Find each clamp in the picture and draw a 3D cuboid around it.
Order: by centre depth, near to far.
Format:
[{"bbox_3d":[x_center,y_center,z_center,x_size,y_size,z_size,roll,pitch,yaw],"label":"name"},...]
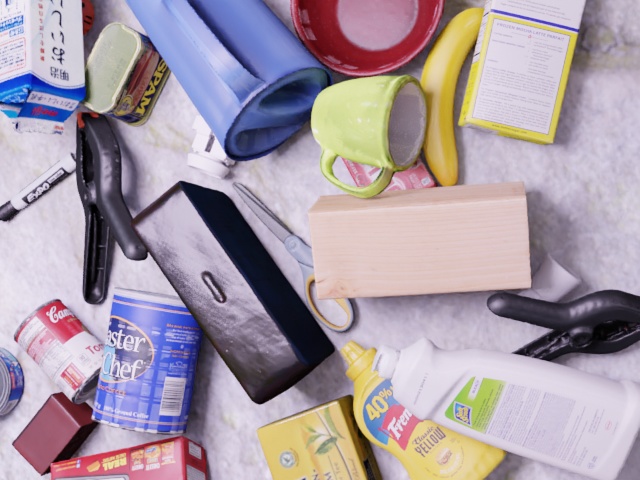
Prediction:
[{"bbox_3d":[0.244,0.091,1.039,0.171,0.120,0.039,-1,51,2],"label":"clamp"},{"bbox_3d":[-0.242,-0.039,1.173,0.165,0.036,0.210,-44,55,50],"label":"clamp"}]

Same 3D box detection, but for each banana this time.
[{"bbox_3d":[0.135,-0.155,1.090,0.070,0.037,0.198,19,94,16],"label":"banana"}]

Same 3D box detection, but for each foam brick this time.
[{"bbox_3d":[-0.294,0.215,1.194,0.051,0.053,0.078,42,100,13],"label":"foam brick"}]

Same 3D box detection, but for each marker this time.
[{"bbox_3d":[-0.326,-0.059,1.227,0.121,0.020,0.020,-35,80,12],"label":"marker"}]

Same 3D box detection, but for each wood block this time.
[{"bbox_3d":[0.100,0.000,1.050,0.206,0.090,0.091,-4,103,10],"label":"wood block"}]

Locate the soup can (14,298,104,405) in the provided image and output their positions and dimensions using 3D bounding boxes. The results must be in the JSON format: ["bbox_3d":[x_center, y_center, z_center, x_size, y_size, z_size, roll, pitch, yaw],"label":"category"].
[{"bbox_3d":[-0.281,0.124,1.185,0.102,0.068,0.068,44,100,12],"label":"soup can"}]

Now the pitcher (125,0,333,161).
[{"bbox_3d":[-0.109,-0.212,1.096,0.243,0.144,0.149,52,145,19],"label":"pitcher"}]

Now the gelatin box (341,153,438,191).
[{"bbox_3d":[0.070,-0.076,1.110,0.073,0.030,0.089,-29,81,13],"label":"gelatin box"}]

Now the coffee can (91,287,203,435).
[{"bbox_3d":[-0.180,0.127,1.133,0.103,0.102,0.140,9,87,16],"label":"coffee can"}]

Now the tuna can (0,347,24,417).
[{"bbox_3d":[-0.386,0.165,1.231,0.086,0.033,0.086,0,89,16],"label":"tuna can"}]

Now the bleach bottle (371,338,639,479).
[{"bbox_3d":[0.175,0.147,1.021,0.251,0.068,0.102,19,101,-1],"label":"bleach bottle"}]

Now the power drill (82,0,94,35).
[{"bbox_3d":[-0.323,-0.339,1.215,0.184,0.057,0.188,19,97,11],"label":"power drill"}]

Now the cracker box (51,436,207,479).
[{"bbox_3d":[-0.197,0.329,1.121,0.164,0.072,0.214,-15,63,15],"label":"cracker box"}]

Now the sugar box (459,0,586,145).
[{"bbox_3d":[0.202,-0.190,1.057,0.093,0.048,0.176,13,90,-4],"label":"sugar box"}]

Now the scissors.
[{"bbox_3d":[-0.007,0.001,1.137,0.096,0.016,0.202,-31,81,11],"label":"scissors"}]

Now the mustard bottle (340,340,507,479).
[{"bbox_3d":[0.091,0.177,1.083,0.096,0.058,0.192,-45,77,8],"label":"mustard bottle"}]

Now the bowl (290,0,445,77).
[{"bbox_3d":[0.054,-0.245,1.105,0.162,0.055,0.162,0,88,16],"label":"bowl"}]

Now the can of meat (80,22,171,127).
[{"bbox_3d":[-0.213,-0.181,1.164,0.057,0.083,0.102,29,96,15],"label":"can of meat"}]
